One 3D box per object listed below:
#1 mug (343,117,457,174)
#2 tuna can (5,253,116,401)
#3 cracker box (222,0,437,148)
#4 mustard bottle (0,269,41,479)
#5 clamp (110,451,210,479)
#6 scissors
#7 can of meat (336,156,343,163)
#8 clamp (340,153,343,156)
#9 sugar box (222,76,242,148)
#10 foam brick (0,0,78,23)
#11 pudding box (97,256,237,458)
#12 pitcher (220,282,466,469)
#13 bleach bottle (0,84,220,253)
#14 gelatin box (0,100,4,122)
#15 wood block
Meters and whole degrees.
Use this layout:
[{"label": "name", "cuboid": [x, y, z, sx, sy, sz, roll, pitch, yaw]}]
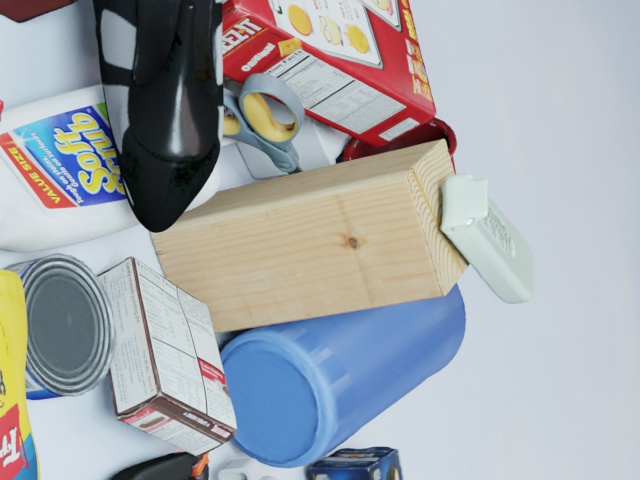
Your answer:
[{"label": "mug", "cuboid": [0.062, -0.039, 0.876, 0.117, 0.093, 0.081, -30, 132, -16]}, {"label": "tuna can", "cuboid": [-0.163, 0.053, 0.640, 0.086, 0.034, 0.086, 32, 52, -54]}, {"label": "cracker box", "cuboid": [-0.016, -0.178, 0.796, 0.213, 0.072, 0.164, 20, 51, -44]}, {"label": "mustard bottle", "cuboid": [-0.187, 0.111, 0.545, 0.096, 0.058, 0.191, 5, 75, -62]}, {"label": "clamp", "cuboid": [-0.125, 0.202, 0.652, 0.164, 0.036, 0.209, 59, 35, -32]}, {"label": "scissors", "cuboid": [-0.046, -0.068, 0.802, 0.202, 0.096, 0.016, 81, 21, -66]}, {"label": "can of meat", "cuboid": [0.023, -0.034, 0.973, 0.102, 0.084, 0.057, 41, 46, -49]}, {"label": "clamp", "cuboid": [0.002, -0.147, 0.932, 0.171, 0.120, 0.039, 36, 23, -23]}, {"label": "sugar box", "cuboid": [-0.106, -0.153, 0.804, 0.093, 0.048, 0.176, -24, 104, -48]}, {"label": "foam brick", "cuboid": [-0.186, -0.186, 0.669, 0.051, 0.053, 0.078, 25, 57, -56]}, {"label": "pudding box", "cuboid": [-0.103, 0.077, 0.707, 0.090, 0.039, 0.113, 40, 24, -49]}, {"label": "pitcher", "cuboid": [0.016, 0.101, 0.877, 0.242, 0.145, 0.149, -27, 91, -58]}, {"label": "bleach bottle", "cuboid": [-0.161, -0.034, 0.647, 0.250, 0.068, 0.102, -35, 103, -59]}, {"label": "gelatin box", "cuboid": [-0.216, -0.056, 0.537, 0.089, 0.030, 0.073, 24, 47, -8]}, {"label": "wood block", "cuboid": [-0.005, 0.001, 0.772, 0.090, 0.206, 0.091, -42, 117, -59]}]
